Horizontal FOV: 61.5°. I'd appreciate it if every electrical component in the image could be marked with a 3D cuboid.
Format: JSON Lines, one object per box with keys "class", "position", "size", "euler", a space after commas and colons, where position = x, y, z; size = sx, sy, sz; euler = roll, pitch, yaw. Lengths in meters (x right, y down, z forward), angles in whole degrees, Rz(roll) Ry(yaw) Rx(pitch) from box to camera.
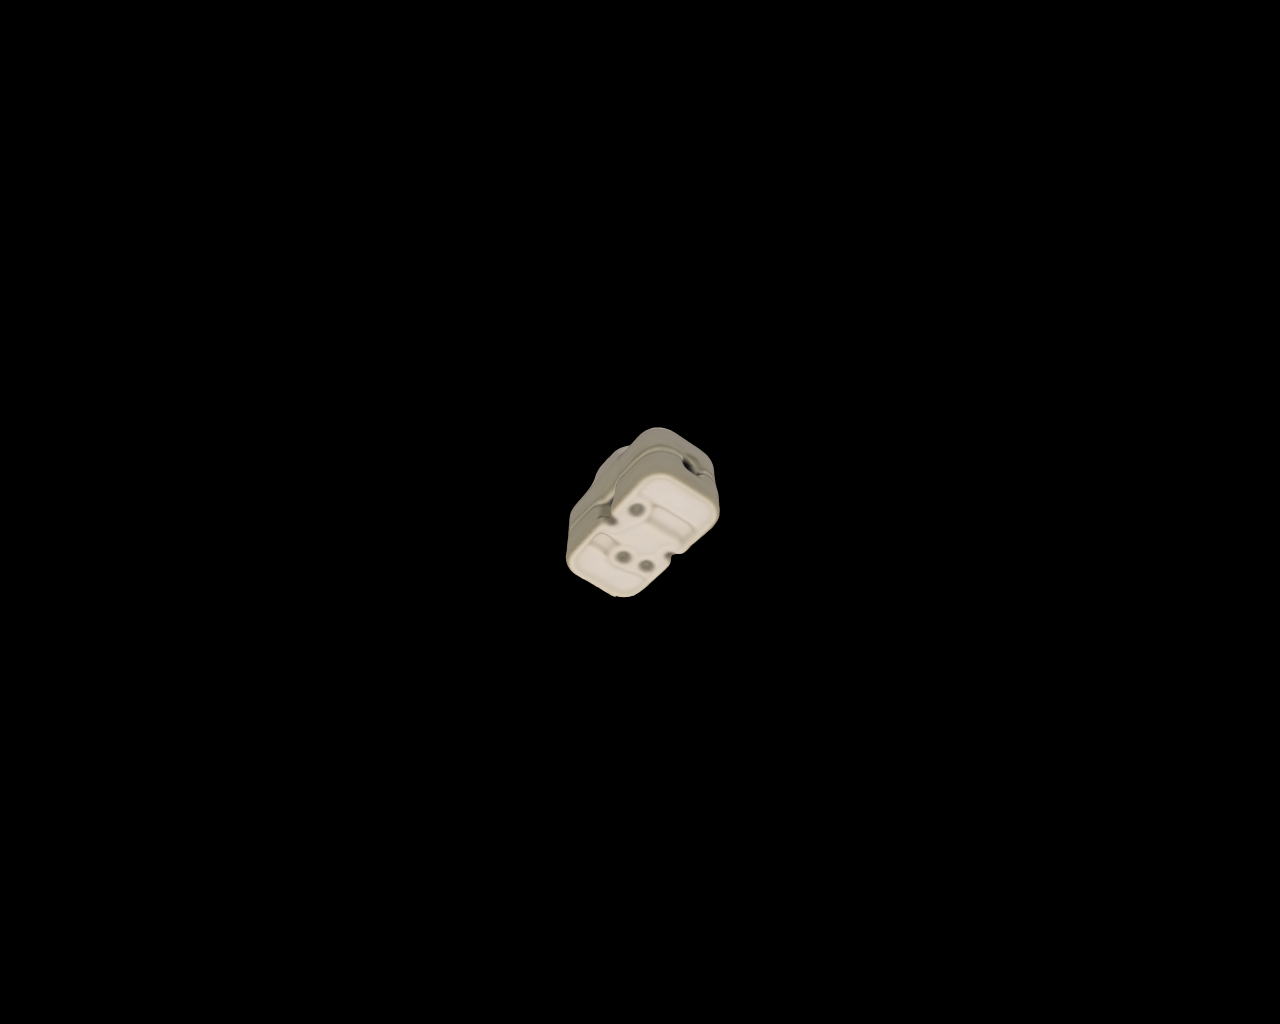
{"class": "electrical component", "position": [0.001, -0.003, 0.650], "size": [0.053, 0.095, 0.059], "euler": [32, 32, -22]}
